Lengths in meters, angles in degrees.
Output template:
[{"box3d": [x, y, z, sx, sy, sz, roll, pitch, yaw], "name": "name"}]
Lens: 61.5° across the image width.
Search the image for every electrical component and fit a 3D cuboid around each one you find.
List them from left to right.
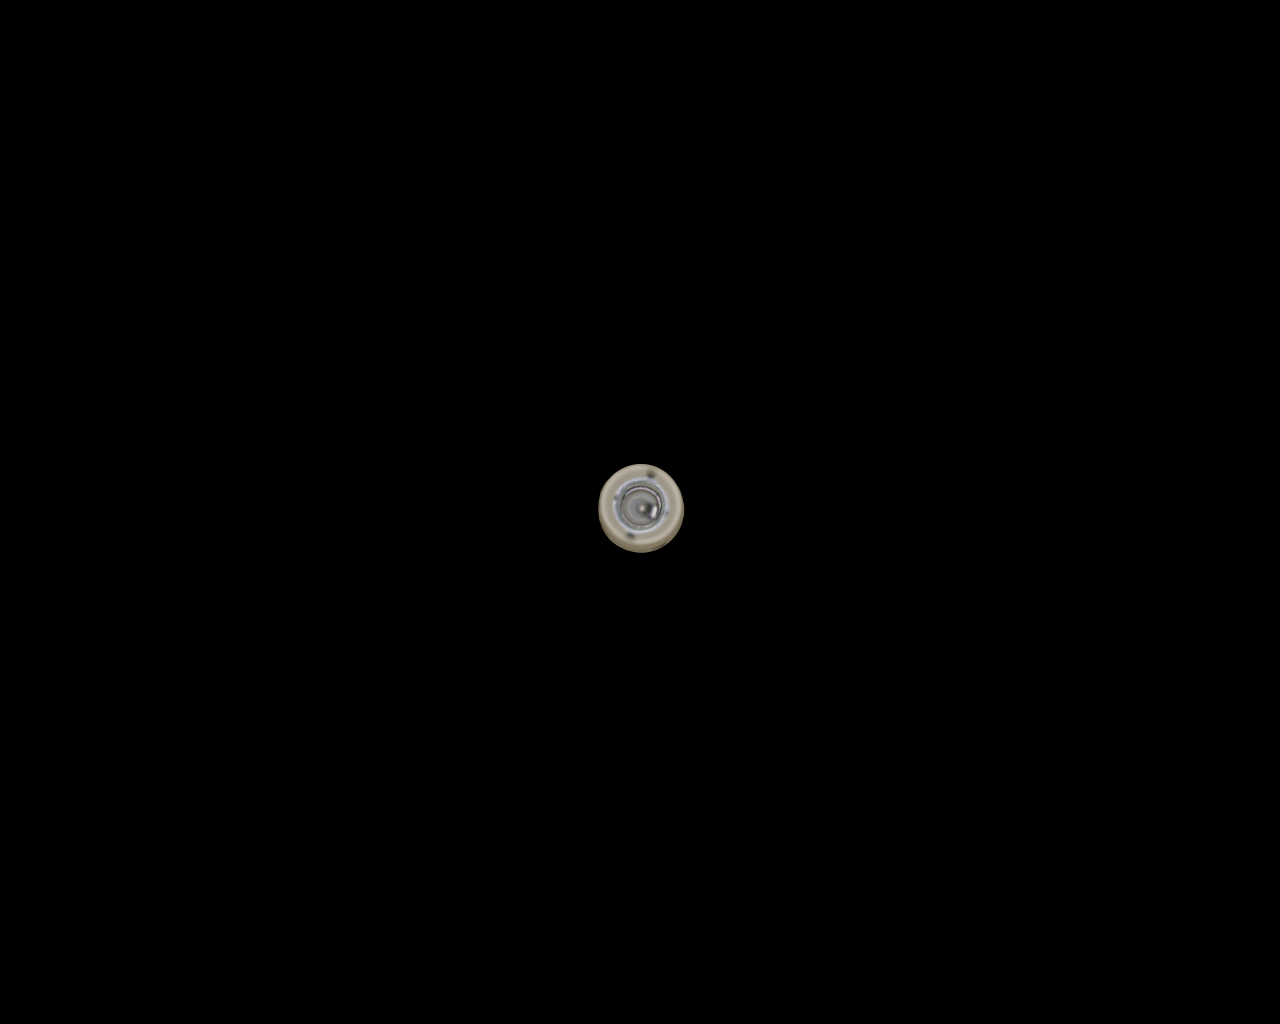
[{"box3d": [0.001, -0.003, 0.650, 0.055, 0.055, 0.047, 0, -4, 0], "name": "electrical component"}]
